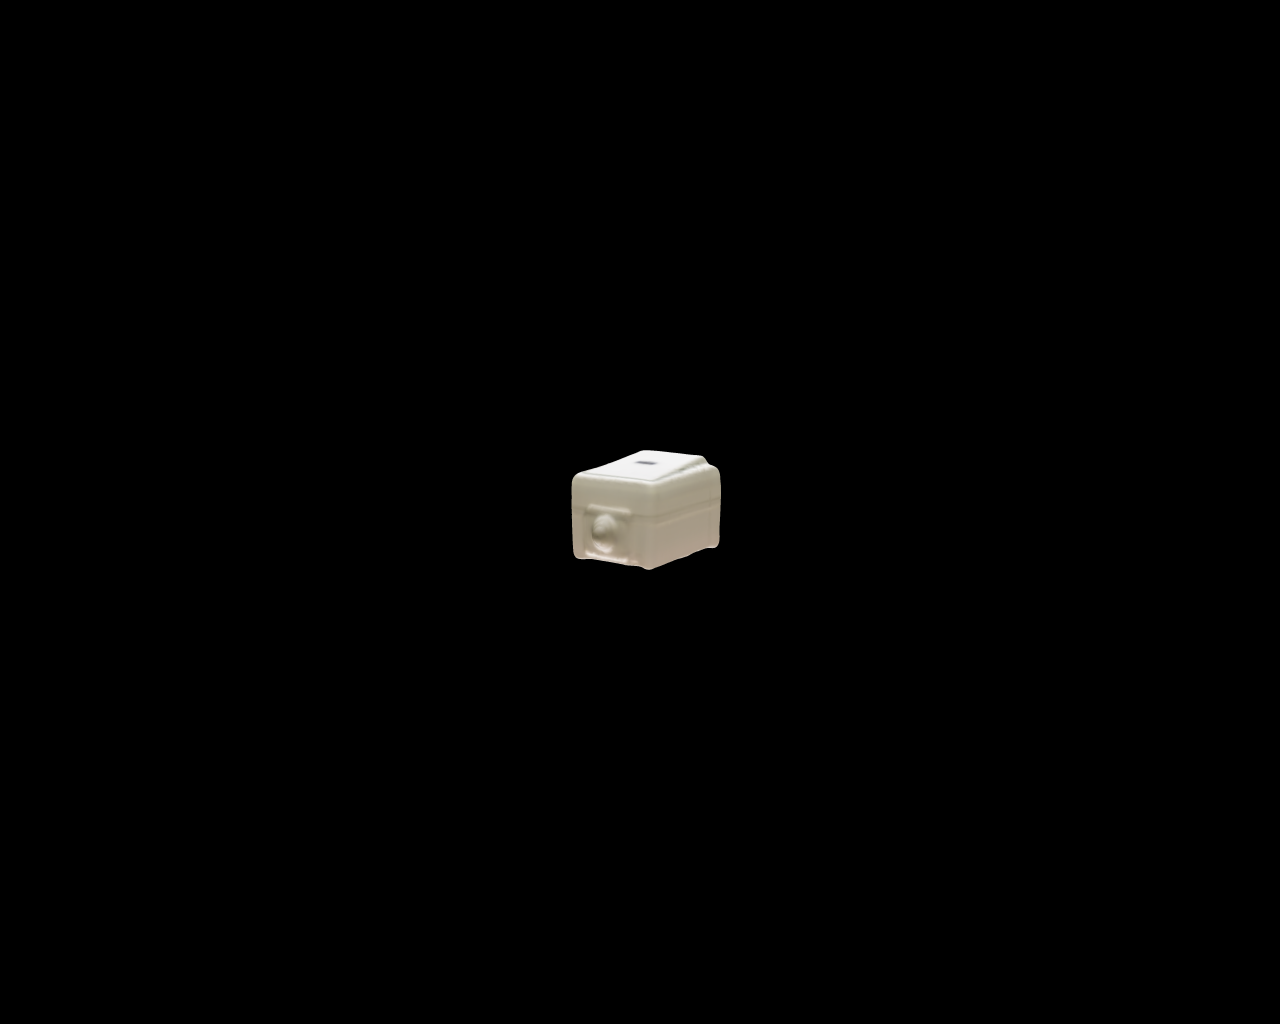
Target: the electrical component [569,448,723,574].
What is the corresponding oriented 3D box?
[{"bbox_3d":[0.001,-0.003,0.650,0.062,0.061,0.096,8,14,35],"label":"electrical component"}]
